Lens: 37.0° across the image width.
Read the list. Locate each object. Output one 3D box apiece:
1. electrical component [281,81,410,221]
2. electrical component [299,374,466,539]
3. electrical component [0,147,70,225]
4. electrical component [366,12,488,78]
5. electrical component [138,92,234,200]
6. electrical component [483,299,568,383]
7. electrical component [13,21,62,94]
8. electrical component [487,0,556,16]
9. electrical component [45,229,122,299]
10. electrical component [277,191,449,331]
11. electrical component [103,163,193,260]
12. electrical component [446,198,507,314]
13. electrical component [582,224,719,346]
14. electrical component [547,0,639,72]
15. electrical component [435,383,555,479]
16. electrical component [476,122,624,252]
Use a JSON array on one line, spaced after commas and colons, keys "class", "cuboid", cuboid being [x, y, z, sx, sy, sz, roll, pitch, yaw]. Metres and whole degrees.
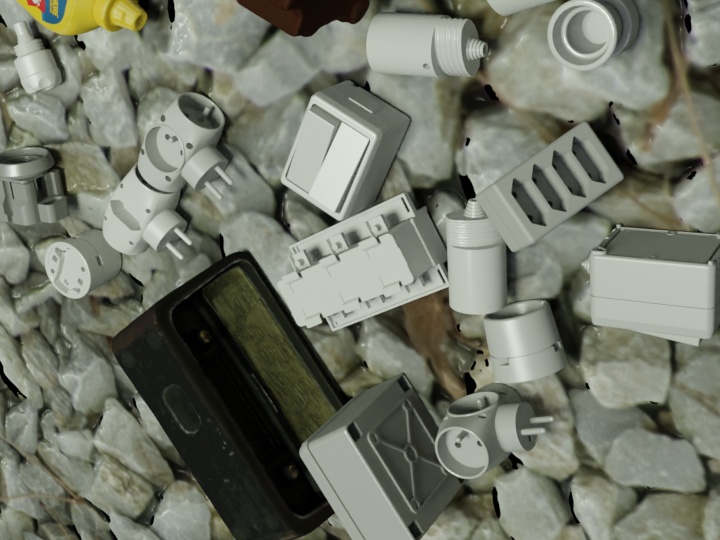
[{"class": "electrical component", "cuboid": [-0.016, -0.084, 0.811, 0.062, 0.061, 0.096, 34, 124, 15]}, {"class": "electrical component", "cuboid": [0.021, 0.156, 0.862, 0.056, 0.109, 0.108, -30, 93, 34]}, {"class": "electrical component", "cuboid": [-0.309, -0.079, 0.996, 0.078, 0.058, 0.057, 11, 118, 28]}, {"class": "electrical component", "cuboid": [0.050, -0.156, 0.751, 0.081, 0.043, 0.043, 10, 115, 28]}, {"class": "electrical component", "cuboid": [-0.137, -0.093, 0.892, 0.079, 0.044, 0.077, 46, 126, 7]}, {"class": "electrical component", "cuboid": [0.120, 0.051, 0.791, 0.055, 0.055, 0.047, -9, 101, 34]}, {"class": "electrical component", "cuboid": [-0.290, -0.189, 0.951, 0.035, 0.035, 0.061, -13, 101, 35]}, {"class": "electrical component", "cuboid": [0.108, -0.214, 0.655, 0.060, 0.108, 0.108, -5, 107, 26]}, {"class": "electrical component", "cuboid": [-0.256, -0.007, 0.999, 0.055, 0.047, 0.055, 12, 116, 27]}, {"class": "electrical component", "cuboid": [0.000, 0.000, 0.836, 0.121, 0.063, 0.078, -23, 97, 36]}, {"class": "electrical component", "cuboid": [-0.178, -0.042, 0.940, 0.079, 0.043, 0.077, 43, 125, 9]}, {"class": "electrical component", "cuboid": [0.086, -0.013, 0.790, 0.043, 0.043, 0.081, 8, 114, 29]}, {"class": "electrical component", "cuboid": [0.196, 0.009, 0.721, 0.096, 0.062, 0.061, 6, 113, 29]}, {"class": "electrical component", "cuboid": [0.150, -0.154, 0.684, 0.045, 0.055, 0.045, 13, 116, 27]}, {"class": "electrical component", "cuboid": [0.108, 0.119, 0.812, 0.079, 0.077, 0.044, -10, 104, 34]}, {"class": "electrical component", "cuboid": [0.123, -0.053, 0.738, 0.047, 0.083, 0.076, 56, 165, 0]}]
